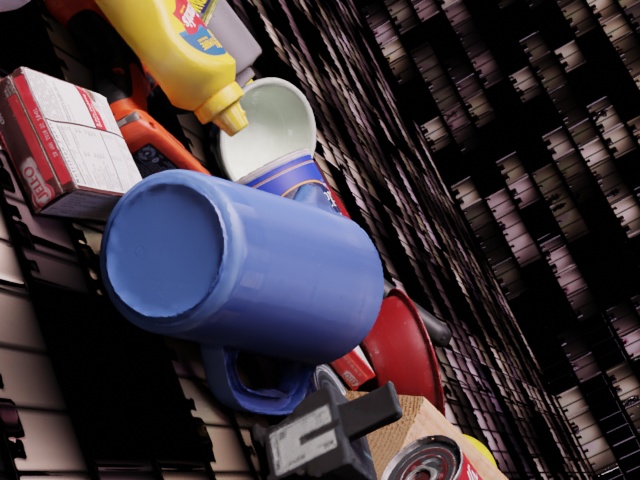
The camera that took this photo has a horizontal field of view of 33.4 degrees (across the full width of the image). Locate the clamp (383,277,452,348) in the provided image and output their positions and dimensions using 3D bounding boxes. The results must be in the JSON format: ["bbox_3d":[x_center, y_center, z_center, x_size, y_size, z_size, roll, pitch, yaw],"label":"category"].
[{"bbox_3d":[0.050,0.045,1.190,0.210,0.036,0.165,49,-20,-26],"label":"clamp"}]

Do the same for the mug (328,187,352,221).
[{"bbox_3d":[-0.007,0.001,1.089,0.117,0.081,0.093,49,17,-41],"label":"mug"}]

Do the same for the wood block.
[{"bbox_3d":[0.095,0.220,0.887,0.206,0.091,0.090,46,58,-31],"label":"wood block"}]

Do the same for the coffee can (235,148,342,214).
[{"bbox_3d":[-0.023,0.001,0.983,0.140,0.103,0.102,62,13,2],"label":"coffee can"}]

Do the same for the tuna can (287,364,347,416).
[{"bbox_3d":[0.002,0.148,0.924,0.086,0.034,0.086,56,14,-22],"label":"tuna can"}]

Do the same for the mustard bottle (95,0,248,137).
[{"bbox_3d":[-0.118,-0.161,0.817,0.191,0.058,0.096,54,14,-8],"label":"mustard bottle"}]

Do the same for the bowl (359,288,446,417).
[{"bbox_3d":[0.073,0.133,1.097,0.162,0.055,0.162,167,-90,-78],"label":"bowl"}]

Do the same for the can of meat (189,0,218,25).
[{"bbox_3d":[-0.146,-0.209,0.989,0.084,0.057,0.102,25,22,-10],"label":"can of meat"}]

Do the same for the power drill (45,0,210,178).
[{"bbox_3d":[-0.143,-0.111,0.869,0.184,0.057,0.188,39,23,-50],"label":"power drill"}]

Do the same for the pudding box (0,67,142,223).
[{"bbox_3d":[-0.166,-0.060,0.711,0.090,0.039,0.113,65,15,10],"label":"pudding box"}]

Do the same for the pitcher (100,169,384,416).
[{"bbox_3d":[-0.053,0.034,0.783,0.149,0.145,0.242,53,13,21],"label":"pitcher"}]

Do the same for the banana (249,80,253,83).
[{"bbox_3d":[-0.086,-0.160,1.242,0.198,0.037,0.070,59,-5,-15],"label":"banana"}]

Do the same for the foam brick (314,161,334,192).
[{"bbox_3d":[-0.012,-0.045,1.236,0.078,0.051,0.053,62,13,2],"label":"foam brick"}]

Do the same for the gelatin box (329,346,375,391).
[{"bbox_3d":[0.012,0.097,1.056,0.073,0.030,0.089,51,6,-37],"label":"gelatin box"}]

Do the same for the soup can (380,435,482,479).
[{"bbox_3d":[0.098,0.202,0.782,0.102,0.068,0.068,54,15,-25],"label":"soup can"}]

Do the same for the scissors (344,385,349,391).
[{"bbox_3d":[0.044,0.211,0.994,0.202,0.016,0.096,64,13,11],"label":"scissors"}]
